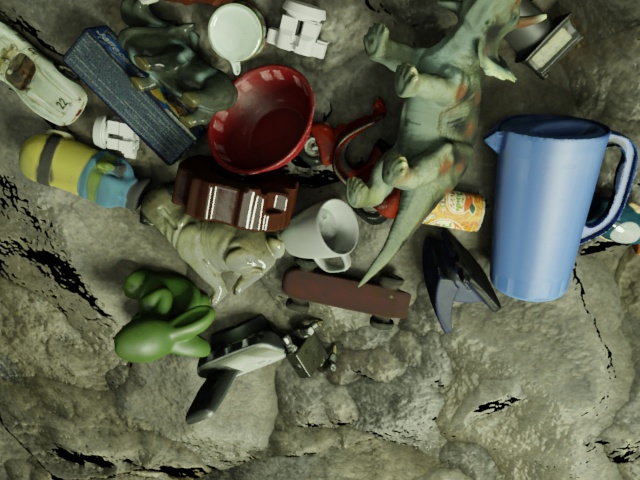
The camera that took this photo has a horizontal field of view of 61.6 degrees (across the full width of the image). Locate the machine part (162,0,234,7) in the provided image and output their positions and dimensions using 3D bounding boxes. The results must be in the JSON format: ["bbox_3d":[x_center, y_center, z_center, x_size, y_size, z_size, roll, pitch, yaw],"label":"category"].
[{"bbox_3d":[-0.146,-0.389,0.605,0.201,0.087,0.201,-38,86,36],"label":"machine part"}]

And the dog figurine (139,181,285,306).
[{"bbox_3d":[-0.157,-0.021,0.778,0.172,0.121,0.190,-31,106,27],"label":"dog figurine"}]

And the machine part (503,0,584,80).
[{"bbox_3d":[0.262,-0.275,0.685,0.139,0.039,0.084,35,120,-11],"label":"machine part"}]

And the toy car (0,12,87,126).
[{"bbox_3d":[-0.421,-0.245,0.753,0.201,0.056,0.073,40,111,-11],"label":"toy car"}]

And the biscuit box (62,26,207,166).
[{"bbox_3d":[-0.256,-0.202,0.753,0.063,0.059,0.202,-38,105,20],"label":"biscuit box"}]

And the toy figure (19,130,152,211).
[{"bbox_3d":[-0.345,-0.100,0.788,0.180,0.089,0.082,26,107,-3],"label":"toy figure"}]

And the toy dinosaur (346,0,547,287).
[{"bbox_3d":[0.144,-0.137,0.668,0.192,0.131,0.404,-5,121,-28],"label":"toy dinosaur"}]

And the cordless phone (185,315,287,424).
[{"bbox_3d":[-0.135,0.209,0.846,0.147,0.184,0.088,-23,104,14],"label":"cordless phone"}]

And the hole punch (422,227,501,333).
[{"bbox_3d":[0.188,0.058,0.785,0.092,0.142,0.115,-32,118,21],"label":"hole punch"}]

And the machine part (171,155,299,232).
[{"bbox_3d":[-0.113,-0.070,0.738,0.179,0.179,0.056,13,110,0],"label":"machine part"}]

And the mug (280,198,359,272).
[{"bbox_3d":[-0.002,-0.002,0.793,0.107,0.081,0.109,-8,118,47],"label":"mug"}]

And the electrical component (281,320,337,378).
[{"bbox_3d":[-0.014,0.181,0.889,0.045,0.078,0.102,-16,106,37],"label":"electrical component"}]

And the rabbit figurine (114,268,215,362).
[{"bbox_3d":[-0.245,0.137,0.834,0.159,0.170,0.121,11,114,2],"label":"rabbit figurine"}]

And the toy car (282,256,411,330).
[{"bbox_3d":[0.040,0.081,0.846,0.202,0.053,0.089,10,100,4],"label":"toy car"}]

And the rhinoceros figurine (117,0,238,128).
[{"bbox_3d":[-0.190,-0.237,0.698,0.190,0.073,0.112,44,67,1],"label":"rhinoceros figurine"}]

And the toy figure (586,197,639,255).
[{"bbox_3d":[0.454,-0.012,0.766,0.154,0.064,0.058,23,69,-4],"label":"toy figure"}]

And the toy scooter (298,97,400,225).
[{"bbox_3d":[0.067,-0.117,0.751,0.184,0.075,0.135,44,108,-7],"label":"toy scooter"}]
